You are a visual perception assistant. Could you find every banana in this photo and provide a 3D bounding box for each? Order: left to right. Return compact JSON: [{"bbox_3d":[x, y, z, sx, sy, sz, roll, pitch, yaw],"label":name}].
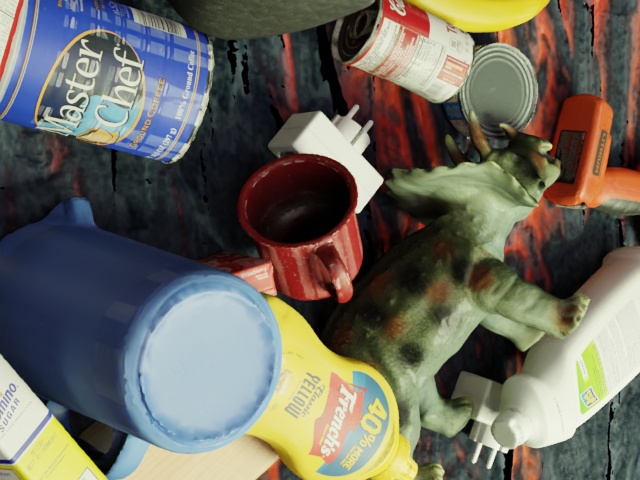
[{"bbox_3d":[0.121,-0.216,0.926,0.197,0.037,0.069,13,90,-28],"label":"banana"}]

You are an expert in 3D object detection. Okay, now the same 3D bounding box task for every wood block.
[{"bbox_3d":[-0.093,0.146,0.819,0.206,0.090,0.091,-39,110,-19],"label":"wood block"}]

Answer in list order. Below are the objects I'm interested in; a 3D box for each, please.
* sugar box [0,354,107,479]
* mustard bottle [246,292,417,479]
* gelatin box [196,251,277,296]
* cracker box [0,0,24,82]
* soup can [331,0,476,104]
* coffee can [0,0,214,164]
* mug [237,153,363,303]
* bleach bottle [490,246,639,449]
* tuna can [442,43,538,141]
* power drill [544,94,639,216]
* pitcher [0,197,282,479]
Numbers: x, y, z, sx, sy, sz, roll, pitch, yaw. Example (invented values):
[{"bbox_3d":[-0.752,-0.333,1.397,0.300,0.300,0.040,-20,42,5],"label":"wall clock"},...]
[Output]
[{"bbox_3d":[-0.191,0.136,0.667,0.048,0.094,0.176,-53,126,-38],"label":"sugar box"},{"bbox_3d":[0.001,0.126,0.782,0.191,0.058,0.096,38,76,-25],"label":"mustard bottle"},{"bbox_3d":[-0.084,0.033,0.812,0.073,0.089,0.030,-16,102,-26],"label":"gelatin box"},{"bbox_3d":[-0.281,-0.115,0.659,0.164,0.072,0.214,15,88,15],"label":"cracker box"},{"bbox_3d":[0.070,-0.161,0.887,0.102,0.069,0.068,19,86,-28],"label":"soup can"},{"bbox_3d":[-0.159,-0.119,0.750,0.140,0.103,0.103,13,89,-28],"label":"coffee can"},{"bbox_3d":[-0.005,0.001,0.825,0.093,0.117,0.081,-28,143,-11],"label":"mug"},{"bbox_3d":[0.235,0.103,0.967,0.250,0.068,0.102,-32,107,-37],"label":"bleach bottle"},{"bbox_3d":[0.151,-0.132,0.952,0.086,0.034,0.086,-3,96,-28],"label":"tuna can"},{"bbox_3d":[0.311,-0.080,1.029,0.187,0.057,0.184,14,88,-28],"label":"power drill"},{"bbox_3d":[-0.132,0.071,0.703,0.144,0.243,0.149,-43,117,-23],"label":"pitcher"}]
